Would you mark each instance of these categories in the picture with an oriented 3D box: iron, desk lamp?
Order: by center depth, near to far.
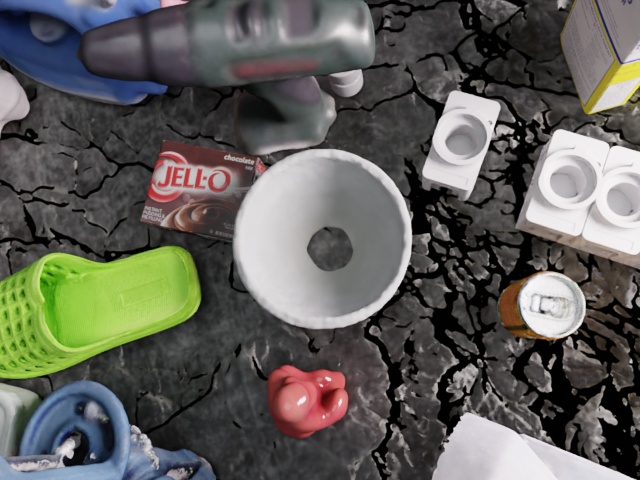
[{"bbox_3d":[0.170,0.210,0.425,0.203,0.214,0.118,18,85,11],"label":"desk lamp"},{"bbox_3d":[-0.284,-0.229,0.597,0.258,0.141,0.119,10,83,10],"label":"iron"}]

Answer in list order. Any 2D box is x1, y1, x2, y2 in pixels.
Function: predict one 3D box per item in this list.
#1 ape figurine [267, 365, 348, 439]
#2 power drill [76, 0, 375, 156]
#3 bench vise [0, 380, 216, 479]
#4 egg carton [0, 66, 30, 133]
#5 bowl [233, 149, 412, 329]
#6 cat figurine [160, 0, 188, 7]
[{"bbox_3d":[-0.018,0.147,0.525,0.077,0.092,0.076,39,89,12],"label":"ape figurine"},{"bbox_3d":[-0.062,-0.145,0.516,0.229,0.208,0.075,-10,80,7],"label":"power drill"},{"bbox_3d":[-0.185,0.193,0.478,0.207,0.220,0.121,16,84,11],"label":"bench vise"},{"bbox_3d":[-0.405,-0.142,0.639,0.107,0.069,0.150,43,90,12],"label":"egg carton"},{"bbox_3d":[0.005,0.002,0.552,0.167,0.075,0.167,-1,81,8],"label":"bowl"},{"bbox_3d":[-0.121,-0.223,0.583,0.067,0.118,0.128,16,84,11],"label":"cat figurine"}]
